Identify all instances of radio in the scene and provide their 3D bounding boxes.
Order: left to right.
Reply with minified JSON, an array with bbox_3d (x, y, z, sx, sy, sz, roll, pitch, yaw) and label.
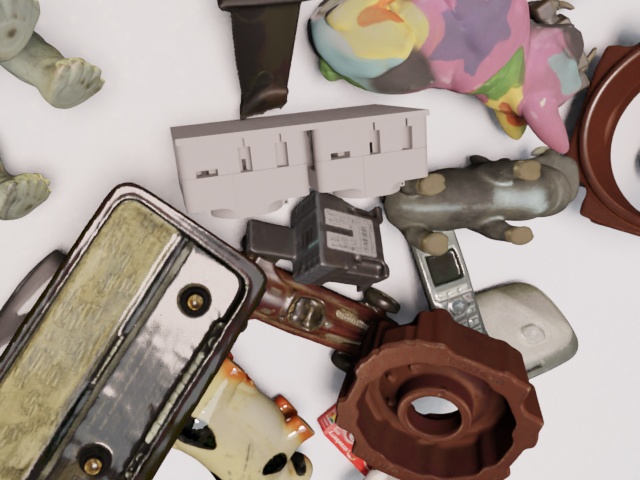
[{"bbox_3d":[-0.148,0.084,0.388,0.131,0.073,0.229,33,86,-21],"label":"radio"}]

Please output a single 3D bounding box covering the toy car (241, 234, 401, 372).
[{"bbox_3d":[-0.008,0.067,0.508,0.202,0.053,0.089,26,93,-21],"label":"toy car"}]

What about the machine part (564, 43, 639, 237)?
[{"bbox_3d":[0.342,-0.092,0.483,0.087,0.202,0.200,4,106,-45],"label":"machine part"}]

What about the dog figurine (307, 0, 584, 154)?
[{"bbox_3d":[0.118,-0.146,0.451,0.191,0.109,0.219,-41,112,0],"label":"dog figurine"}]

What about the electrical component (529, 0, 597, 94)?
[{"bbox_3d":[0.220,-0.178,0.514,0.078,0.045,0.102,-34,113,26],"label":"electrical component"}]

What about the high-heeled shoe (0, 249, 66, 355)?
[{"bbox_3d":[-0.294,0.099,0.414,0.249,0.086,0.145,-13,105,-18],"label":"high-heeled shoe"}]

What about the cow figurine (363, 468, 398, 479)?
[{"bbox_3d":[0.112,0.277,0.586,0.167,0.068,0.098,32,96,-43],"label":"cow figurine"}]

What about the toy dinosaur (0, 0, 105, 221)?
[{"bbox_3d":[-0.265,-0.106,0.342,0.192,0.131,0.404,43,108,8],"label":"toy dinosaur"}]

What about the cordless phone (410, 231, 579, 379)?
[{"bbox_3d":[0.166,0.054,0.550,0.147,0.089,0.184,-18,93,-11],"label":"cordless phone"}]

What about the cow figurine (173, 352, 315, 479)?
[{"bbox_3d":[-0.072,0.202,0.509,0.127,0.086,0.194,-44,115,-8],"label":"cow figurine"}]

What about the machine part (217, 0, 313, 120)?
[{"bbox_3d":[-0.041,-0.157,0.405,0.084,0.039,0.138,-19,145,-26],"label":"machine part"}]

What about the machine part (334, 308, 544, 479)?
[{"bbox_3d":[0.103,0.147,0.482,0.180,0.056,0.179,6,118,12],"label":"machine part"}]

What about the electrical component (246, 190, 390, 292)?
[{"bbox_3d":[-0.001,-0.001,0.467,0.119,0.048,0.075,16,58,-30],"label":"electrical component"}]

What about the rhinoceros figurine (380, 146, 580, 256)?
[{"bbox_3d":[0.152,-0.039,0.493,0.190,0.112,0.073,-10,102,-9],"label":"rhinoceros figurine"}]
